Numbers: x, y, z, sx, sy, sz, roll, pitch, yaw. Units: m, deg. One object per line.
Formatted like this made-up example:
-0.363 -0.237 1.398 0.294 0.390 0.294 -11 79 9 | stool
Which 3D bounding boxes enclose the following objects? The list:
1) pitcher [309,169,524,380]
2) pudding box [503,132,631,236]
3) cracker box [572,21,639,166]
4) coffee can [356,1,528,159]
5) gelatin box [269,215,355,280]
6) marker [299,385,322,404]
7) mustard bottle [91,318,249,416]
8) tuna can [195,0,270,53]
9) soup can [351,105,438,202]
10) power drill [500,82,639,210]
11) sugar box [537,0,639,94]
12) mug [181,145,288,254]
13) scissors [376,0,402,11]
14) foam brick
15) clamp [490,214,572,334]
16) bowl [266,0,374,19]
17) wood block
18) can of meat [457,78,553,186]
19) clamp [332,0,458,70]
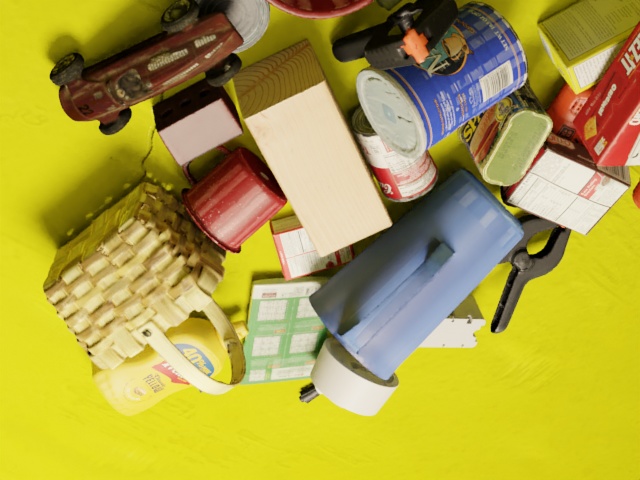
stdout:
0.113 0.037 1.220 0.243 0.149 0.144 -44 132 8 | pitcher
0.274 -0.062 1.188 0.113 0.039 0.090 23 133 -12 | pudding box
0.390 -0.156 1.089 0.213 0.072 0.164 -3 141 -26 | cracker box
0.122 -0.161 1.069 0.140 0.103 0.103 -34 133 -16 | coffee can
-0.008 0.002 1.251 0.089 0.030 0.073 -16 130 -2 | gelatin box
0.023 0.183 1.418 0.121 0.020 0.020 -33 130 13 | marker
-0.176 0.145 1.308 0.192 0.058 0.096 -25 131 6 | mustard bottle
-0.092 -0.225 1.036 0.086 0.034 0.086 -7 130 -9 | tuna can
0.082 -0.101 1.163 0.068 0.068 0.102 -24 130 6 | soup can
0.321 -0.087 1.225 0.187 0.057 0.185 18 130 -13 | power drill
0.322 -0.229 1.102 0.176 0.093 0.048 -25 133 8 | sugar box
-0.097 -0.055 1.151 0.081 0.093 0.117 -41 91 13 | mug
0.128 -0.285 1.044 0.201 0.096 0.016 -41 103 -16 | scissors
-0.126 -0.124 1.099 0.078 0.053 0.051 -28 131 7 | foam brick
0.233 0.020 1.308 0.120 0.039 0.171 40 92 -22 | clamp
0.002 -0.290 0.991 0.162 0.055 0.162 -7 131 -9 | bowl
-0.006 -0.093 1.132 0.091 0.090 0.206 -24 130 6 | wood block
0.202 -0.122 1.166 0.057 0.084 0.102 10 126 -22 | can of meat
0.075 -0.197 1.005 0.165 0.210 0.036 -31 108 19 | clamp
